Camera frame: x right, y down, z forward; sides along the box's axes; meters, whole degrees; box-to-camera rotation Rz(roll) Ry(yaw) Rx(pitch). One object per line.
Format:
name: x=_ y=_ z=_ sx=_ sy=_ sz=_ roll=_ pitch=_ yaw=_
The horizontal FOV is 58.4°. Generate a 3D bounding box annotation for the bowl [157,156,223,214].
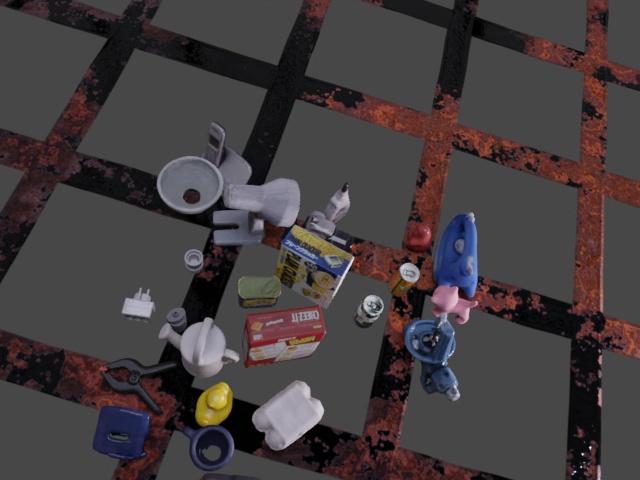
bowl: x=-0.336 y=-0.130 z=1.492 sx=0.167 sy=0.074 sz=0.167 roll=4 pitch=63 yaw=-9

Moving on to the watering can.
watering can: x=-0.265 y=0.233 z=1.260 sx=0.173 sy=0.194 sz=0.101 roll=-2 pitch=64 yaw=-11

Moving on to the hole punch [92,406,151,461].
hole punch: x=-0.414 y=0.407 z=1.203 sx=0.108 sy=0.091 sz=0.101 roll=11 pitch=63 yaw=-5

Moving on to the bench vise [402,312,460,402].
bench vise: x=0.286 y=0.260 z=1.338 sx=0.122 sy=0.219 sz=0.207 roll=-34 pitch=74 yaw=-23

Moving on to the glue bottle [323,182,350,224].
glue bottle: x=0.051 y=-0.101 z=1.497 sx=0.078 sy=0.173 sz=0.037 roll=-38 pitch=76 yaw=-24

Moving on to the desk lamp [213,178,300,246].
desk lamp: x=-0.161 y=-0.070 z=1.418 sx=0.203 sy=0.213 sz=0.118 roll=-3 pitch=65 yaw=-12

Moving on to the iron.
iron: x=0.380 y=0.013 z=1.522 sx=0.118 sy=0.141 sz=0.258 roll=12 pitch=62 yaw=-4

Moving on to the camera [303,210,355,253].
camera: x=0.014 y=0.005 z=1.478 sx=0.137 sy=0.101 sz=0.143 roll=23 pitch=62 yaw=1

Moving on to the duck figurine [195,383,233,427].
duck figurine: x=-0.233 y=0.361 z=1.264 sx=0.077 sy=0.086 sz=0.105 roll=29 pitch=62 yaw=4

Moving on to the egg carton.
egg carton: x=-0.070 y=0.395 z=1.288 sx=0.150 sy=0.069 sz=0.107 roll=-34 pitch=75 yaw=-24

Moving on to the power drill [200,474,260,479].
power drill: x=-0.128 y=0.518 z=1.137 sx=0.229 sy=0.208 sz=0.075 roll=16 pitch=62 yaw=-3

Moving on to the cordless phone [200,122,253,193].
cordless phone: x=-0.243 y=-0.212 z=1.488 sx=0.147 sy=0.185 sz=0.094 roll=35 pitch=63 yaw=8

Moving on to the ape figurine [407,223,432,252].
ape figurine: x=0.271 y=-0.012 z=1.541 sx=0.078 sy=0.092 sz=0.076 roll=-34 pitch=74 yaw=-23

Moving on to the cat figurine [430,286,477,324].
cat figurine: x=0.336 y=0.155 z=1.457 sx=0.128 sy=0.117 sz=0.067 roll=14 pitch=62 yaw=-4

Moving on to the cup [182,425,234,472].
cup: x=-0.241 y=0.440 z=1.218 sx=0.117 sy=0.095 sz=0.092 roll=31 pitch=63 yaw=5
